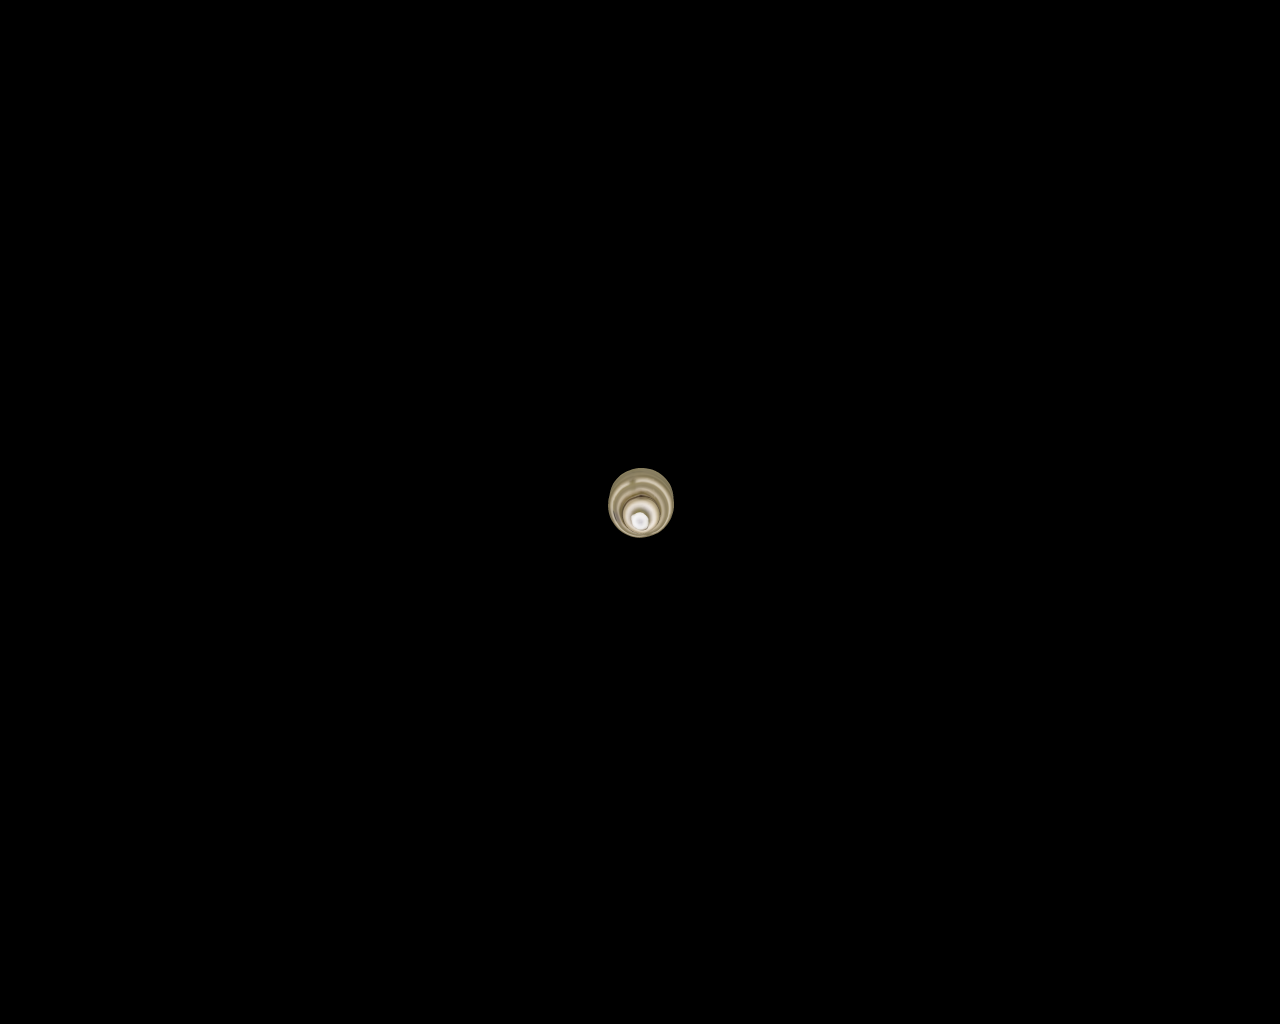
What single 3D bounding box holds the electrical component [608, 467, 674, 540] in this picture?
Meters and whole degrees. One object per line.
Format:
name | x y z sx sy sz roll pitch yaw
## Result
electrical component | 0.001 -0.003 0.650 0.040 0.040 0.078 0 12 0
